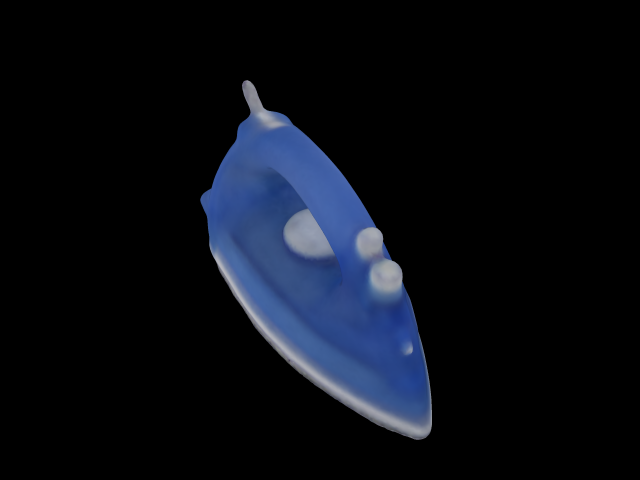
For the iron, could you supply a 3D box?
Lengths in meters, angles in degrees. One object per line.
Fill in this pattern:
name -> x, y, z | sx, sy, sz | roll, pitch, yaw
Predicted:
iron -> 0.004, 0.001, 0.400 | 0.119, 0.141, 0.257 | -24, 50, -21
